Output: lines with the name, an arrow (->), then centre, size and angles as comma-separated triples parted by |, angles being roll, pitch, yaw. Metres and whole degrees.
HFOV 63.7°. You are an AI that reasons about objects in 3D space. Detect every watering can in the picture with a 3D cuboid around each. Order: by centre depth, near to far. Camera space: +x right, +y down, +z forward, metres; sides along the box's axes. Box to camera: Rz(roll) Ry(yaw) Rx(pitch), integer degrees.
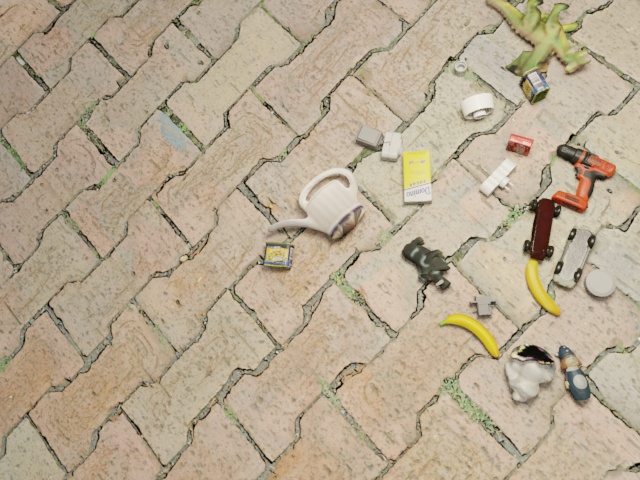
watering can -> 0.005, -0.088, 1.752 | 0.348, 0.103, 0.226 | -43, 73, -1

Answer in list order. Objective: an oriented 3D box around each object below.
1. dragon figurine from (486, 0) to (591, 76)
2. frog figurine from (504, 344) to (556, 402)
dragon figurine -> 0.713, -0.676, 1.741 | 0.413, 0.121, 0.242 | 26, 93, 26
frog figurine -> 0.616, 0.394, 1.514 | 0.137, 0.125, 0.156 | -1, 114, 5
